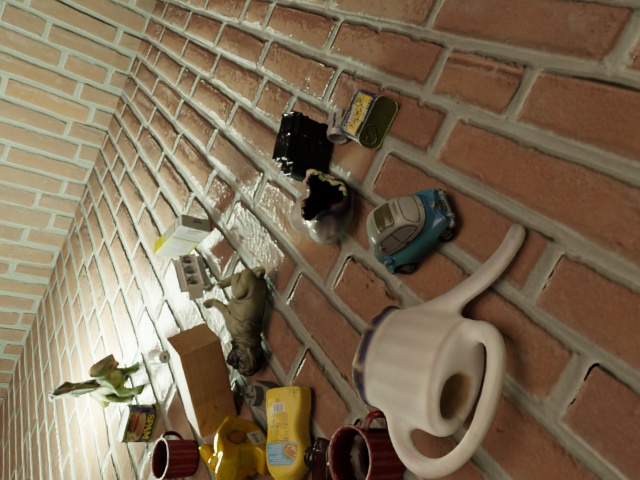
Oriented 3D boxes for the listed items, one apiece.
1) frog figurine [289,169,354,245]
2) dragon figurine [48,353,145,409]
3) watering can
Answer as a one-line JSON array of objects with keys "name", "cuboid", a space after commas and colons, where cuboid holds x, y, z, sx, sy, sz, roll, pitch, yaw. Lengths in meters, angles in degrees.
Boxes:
[{"name": "frog figurine", "cuboid": [0.003, -0.051, 1.015, 0.156, 0.123, 0.140, 99, 156, -63]}, {"name": "dragon figurine", "cuboid": [-0.686, 0.446, 1.550, 0.404, 0.241, 0.125, -41, 53, 32]}, {"name": "watering can", "cuboid": [0.165, 0.138, 0.721, 0.224, 0.103, 0.352, 1, 65, 51]}]
